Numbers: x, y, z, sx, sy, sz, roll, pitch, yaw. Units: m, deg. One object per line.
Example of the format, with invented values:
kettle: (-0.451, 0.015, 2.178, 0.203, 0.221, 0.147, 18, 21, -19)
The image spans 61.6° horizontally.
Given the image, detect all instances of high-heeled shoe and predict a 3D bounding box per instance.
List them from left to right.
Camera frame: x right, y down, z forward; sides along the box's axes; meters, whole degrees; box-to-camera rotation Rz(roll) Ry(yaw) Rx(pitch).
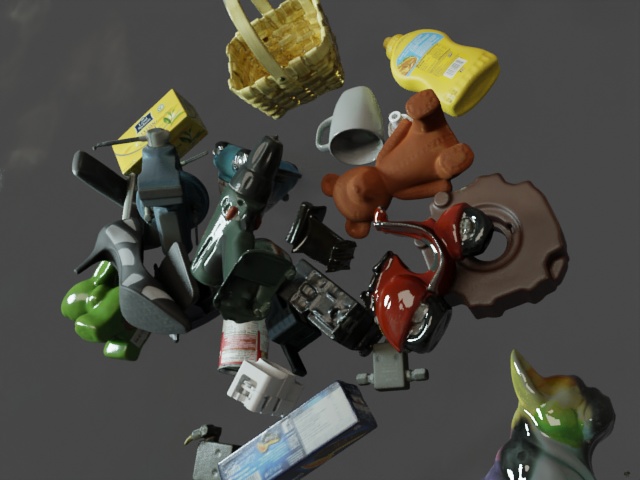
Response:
high-heeled shoe: (-0.258, 0.049, 0.827, 0.249, 0.086, 0.145, 27, 45, 18)

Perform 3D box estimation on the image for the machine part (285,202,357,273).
machine part: (-0.002, -0.002, 0.772, 0.139, 0.039, 0.084, 41, 105, 48)

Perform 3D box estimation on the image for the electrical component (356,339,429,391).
electrical component: (0.089, 0.155, 0.671, 0.094, 0.021, 0.063, -14, 62, 26)

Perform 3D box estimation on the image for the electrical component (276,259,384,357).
electrical component: (0.010, 0.083, 0.693, 0.134, 0.114, 0.058, 35, 84, 37)

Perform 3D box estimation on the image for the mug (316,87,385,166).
mug: (0.048, -0.175, 0.817, 0.110, 0.080, 0.107, -13, 52, 30)

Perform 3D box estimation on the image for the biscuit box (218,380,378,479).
biscuit box: (-0.030, 0.257, 0.669, 0.203, 0.062, 0.059, -37, 55, 11)

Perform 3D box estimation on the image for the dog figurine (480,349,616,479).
dog figurine: (0.196, 0.225, 0.528, 0.192, 0.108, 0.219, -17, 57, 26)

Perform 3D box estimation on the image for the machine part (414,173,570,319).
machine part: (0.205, 0.005, 0.652, 0.179, 0.056, 0.179, -11, 64, 24)

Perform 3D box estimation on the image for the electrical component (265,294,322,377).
electrical component: (-0.037, 0.120, 0.728, 0.048, 0.074, 0.119, -38, 50, 11)

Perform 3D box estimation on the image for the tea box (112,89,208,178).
tea box: (-0.310, -0.194, 1.036, 0.169, 0.068, 0.098, -41, 55, 9)

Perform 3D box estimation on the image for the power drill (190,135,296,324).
power drill: (-0.097, -0.009, 0.707, 0.232, 0.086, 0.207, -56, 37, 20)

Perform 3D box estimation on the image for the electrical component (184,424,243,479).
electrical component: (-0.150, 0.304, 0.727, 0.078, 0.045, 0.102, 0, 68, 32)

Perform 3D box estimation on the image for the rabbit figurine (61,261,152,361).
rabbit figurine: (-0.363, 0.101, 0.899, 0.170, 0.121, 0.159, 11, 67, 30)

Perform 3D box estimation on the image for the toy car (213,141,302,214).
toy car: (-0.114, -0.093, 0.857, 0.162, 0.109, 0.102, 22, 98, 44)

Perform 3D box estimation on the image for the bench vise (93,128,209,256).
bench vise: (-0.256, -0.099, 0.900, 0.129, 0.223, 0.241, -16, 32, -1)

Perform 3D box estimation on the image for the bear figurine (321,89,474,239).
bear figurine: (0.093, -0.091, 0.718, 0.196, 0.132, 0.120, -27, 79, 10)

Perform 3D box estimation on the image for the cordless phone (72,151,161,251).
cordless phone: (-0.357, -0.062, 0.931, 0.089, 0.184, 0.146, -11, 63, 21)

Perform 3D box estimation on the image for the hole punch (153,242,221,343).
hole punch: (-0.198, 0.074, 0.846, 0.116, 0.092, 0.142, -45, 59, 34)

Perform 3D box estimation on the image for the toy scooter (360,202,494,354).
toy scooter: (0.102, 0.030, 0.616, 0.135, 0.075, 0.184, 26, 88, 26)
